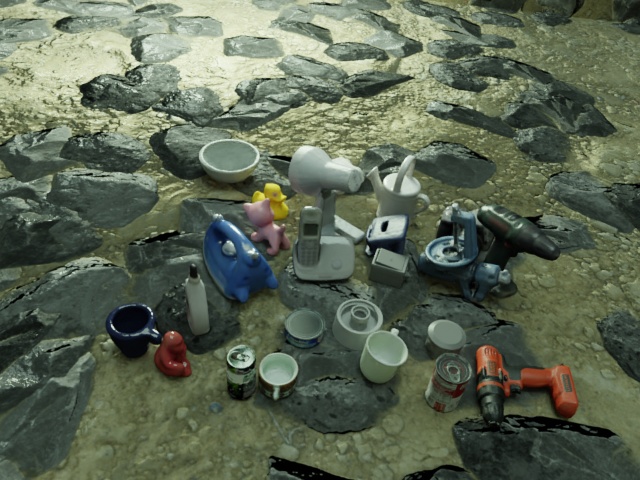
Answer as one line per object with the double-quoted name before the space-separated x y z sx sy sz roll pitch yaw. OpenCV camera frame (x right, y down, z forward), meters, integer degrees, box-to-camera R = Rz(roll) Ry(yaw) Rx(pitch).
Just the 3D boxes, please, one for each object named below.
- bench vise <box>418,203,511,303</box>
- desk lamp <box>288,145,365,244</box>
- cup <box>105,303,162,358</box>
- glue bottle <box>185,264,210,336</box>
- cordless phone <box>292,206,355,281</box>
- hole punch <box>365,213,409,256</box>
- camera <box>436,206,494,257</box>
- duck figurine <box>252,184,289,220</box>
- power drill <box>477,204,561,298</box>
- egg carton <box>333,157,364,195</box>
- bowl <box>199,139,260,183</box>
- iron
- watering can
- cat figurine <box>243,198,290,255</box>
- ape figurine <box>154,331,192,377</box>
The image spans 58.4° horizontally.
"bench vise" 0.342 0.022 1.313 0.207 0.220 0.121 14 42 7
"desk lamp" 0.022 -0.110 1.419 0.202 0.213 0.118 31 46 25
"cup" -0.352 0.190 1.114 0.117 0.095 0.092 23 43 17
"glue bottle" -0.252 0.112 1.157 0.037 0.173 0.078 -14 45 -22
"cordless phone" 0.012 0.005 1.310 0.148 0.185 0.094 -2 42 -10
"hole punch" 0.167 -0.015 1.427 0.101 0.091 0.109 13 41 6
"camera" 0.366 -0.015 1.450 0.143 0.101 0.137 21 43 15
"duck figurine" -0.129 -0.110 1.494 0.104 0.086 0.078 25 44 20
"power drill" 0.440 0.030 1.327 0.076 0.208 0.229 -15 46 -23
"egg carton" 0.045 -0.173 1.604 0.151 0.069 0.107 -23 50 -30
"bowl" -0.252 -0.208 1.596 0.167 0.075 0.167 4 41 -4
"iron" -0.200 0.018 1.296 0.119 0.141 0.257 -23 49 -30
"watering can" 0.203 -0.133 1.488 0.172 0.194 0.101 10 41 3
"cat figurine" -0.129 -0.043 1.394 0.127 0.118 0.067 35 48 28
"ape figurine" -0.281 0.213 1.100 0.076 0.092 0.078 12 41 5
